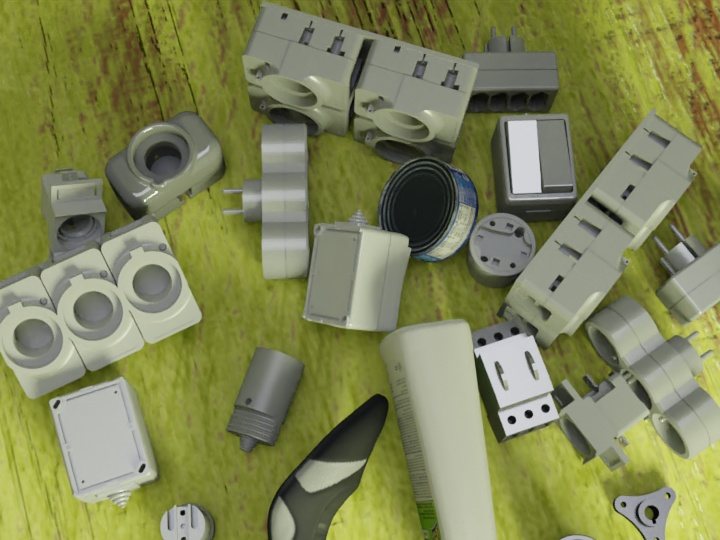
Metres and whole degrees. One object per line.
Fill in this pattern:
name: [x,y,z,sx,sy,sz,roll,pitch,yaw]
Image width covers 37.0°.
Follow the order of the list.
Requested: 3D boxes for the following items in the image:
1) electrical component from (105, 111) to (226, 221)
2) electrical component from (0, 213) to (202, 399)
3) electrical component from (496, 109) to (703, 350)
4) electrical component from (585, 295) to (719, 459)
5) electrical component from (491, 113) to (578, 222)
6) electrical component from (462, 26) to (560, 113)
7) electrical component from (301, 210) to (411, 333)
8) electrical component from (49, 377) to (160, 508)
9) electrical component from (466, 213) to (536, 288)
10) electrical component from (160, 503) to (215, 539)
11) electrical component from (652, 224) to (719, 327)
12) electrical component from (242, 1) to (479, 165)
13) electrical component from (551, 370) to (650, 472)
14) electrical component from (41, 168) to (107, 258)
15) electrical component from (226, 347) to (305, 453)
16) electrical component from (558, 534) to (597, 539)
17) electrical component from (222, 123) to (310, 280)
electrical component: [-0.166,-0.089,0.920,0.095,0.059,0.053,-36,77,-11]
electrical component: [-0.214,0.028,0.863,0.150,0.062,0.089,-25,105,-9]
electrical component: [0.199,-0.028,0.886,0.060,0.105,0.186,38,76,10]
electrical component: [0.255,0.078,0.882,0.074,0.052,0.138,-32,76,-10]
electrical component: [0.150,-0.095,0.929,0.062,0.061,0.096,-2,73,-2]
electrical component: [0.131,-0.185,0.964,0.083,0.047,0.075,-1,72,-1]
electrical component: [0.000,0.000,0.878,0.061,0.062,0.096,9,89,-40]
electrical component: [-0.198,0.141,0.847,0.062,0.061,0.096,-18,74,-7]
electrical component: [0.117,-0.014,0.910,0.055,0.047,0.055,0,73,-1]
electrical component: [-0.135,0.201,0.838,0.040,0.046,0.040,0,73,-1]
electrical component: [0.280,-0.004,0.911,0.066,0.047,0.076,-34,77,-11]
electrical component: [-0.002,-0.151,0.920,0.186,0.105,0.060,17,73,4]
electrical component: [0.196,0.119,0.874,0.064,0.042,0.081,-34,77,-13]
electrical component: [-0.241,-0.048,0.899,0.042,0.081,0.063,-7,42,-25]
electrical component: [-0.078,0.108,0.870,0.043,0.043,0.081,19,73,4]
electrical component: [0.165,0.235,0.834,0.055,0.047,0.055,0,73,-1]
electrical component: [-0.081,-0.059,0.917,0.074,0.052,0.138,-1,73,-2]
